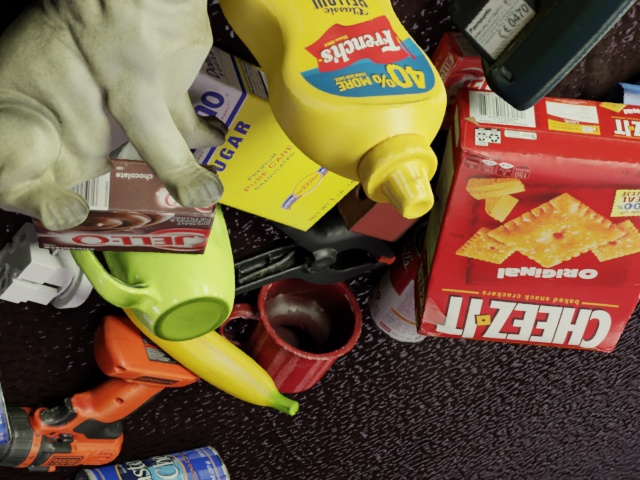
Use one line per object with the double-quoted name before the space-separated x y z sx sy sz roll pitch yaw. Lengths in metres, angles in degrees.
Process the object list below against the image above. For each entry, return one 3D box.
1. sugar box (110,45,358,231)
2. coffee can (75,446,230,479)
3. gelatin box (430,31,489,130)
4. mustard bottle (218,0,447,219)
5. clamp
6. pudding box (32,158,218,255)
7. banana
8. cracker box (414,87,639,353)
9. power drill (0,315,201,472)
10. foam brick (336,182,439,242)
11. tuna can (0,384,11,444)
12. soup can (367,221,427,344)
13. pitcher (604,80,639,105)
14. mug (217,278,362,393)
"sugar box" -0.048 -0.066 0.712 0.175 0.048 0.093 15 132 -44
"coffee can" -0.173 0.277 1.107 0.140 0.103 0.103 -6 145 -28
"gelatin box" 0.116 -0.115 0.776 0.089 0.030 0.073 -5 144 -29
"mustard bottle" 0.015 -0.090 0.586 0.096 0.192 0.058 -7 145 -27
"clamp" -0.006 0.001 0.863 0.171 0.039 0.120 -8 152 -32
"pudding box" -0.124 -0.020 0.677 0.113 0.039 0.090 4 162 -9
"banana" -0.101 0.080 0.870 0.197 0.037 0.070 40 149 -24
"cracker box" 0.166 -0.006 0.800 0.164 0.072 0.214 6 138 0
"power drill" -0.208 0.136 0.914 0.188 0.057 0.184 -38 150 27
"foam brick" 0.041 -0.047 0.783 0.051 0.078 0.053 13 132 -42
"tuna can" -0.263 0.118 0.818 0.033 0.086 0.086 -13 148 -21
"soup can" 0.093 0.039 0.959 0.068 0.068 0.102 -3 144 -31
"pitcher" 0.361 -0.115 0.849 0.243 0.145 0.149 -35 165 13
"mug" -0.032 0.079 0.923 0.117 0.093 0.082 8 144 -18
